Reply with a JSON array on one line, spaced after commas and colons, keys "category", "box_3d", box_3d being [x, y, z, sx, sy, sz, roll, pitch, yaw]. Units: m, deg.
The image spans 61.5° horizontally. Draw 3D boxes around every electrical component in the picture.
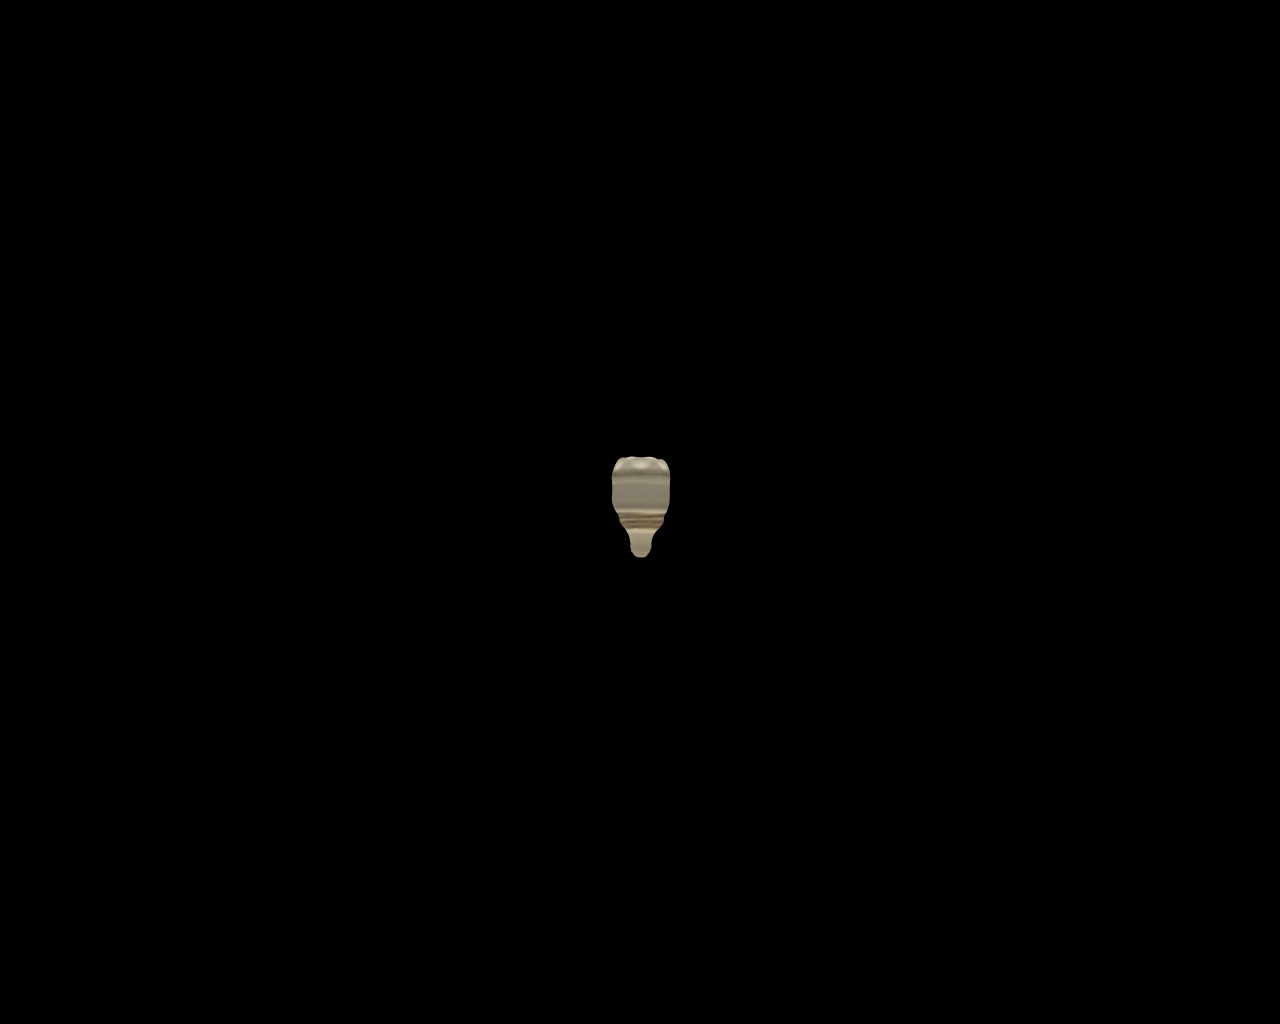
[{"category": "electrical component", "box_3d": [0.001, -0.003, 0.650, 0.035, 0.061, 0.035, 0, -2, 0]}]
